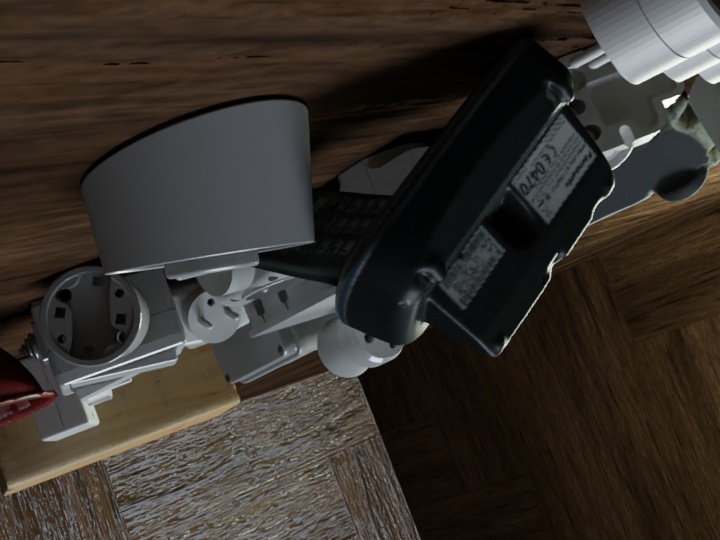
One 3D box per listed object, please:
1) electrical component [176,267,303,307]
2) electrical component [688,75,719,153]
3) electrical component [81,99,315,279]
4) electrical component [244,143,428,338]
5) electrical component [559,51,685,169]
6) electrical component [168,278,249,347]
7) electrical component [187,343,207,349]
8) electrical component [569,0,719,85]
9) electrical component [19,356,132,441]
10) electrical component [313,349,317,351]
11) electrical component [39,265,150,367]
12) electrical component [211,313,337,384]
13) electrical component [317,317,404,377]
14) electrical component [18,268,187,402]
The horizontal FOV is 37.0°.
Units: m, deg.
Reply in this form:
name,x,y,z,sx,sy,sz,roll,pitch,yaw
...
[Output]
name,x,y,z,sx,sy,sz,roll,pitch,yaw
electrical component,-0.070,-0.006,0.625,0.079,0.044,0.077,-15,171,-44
electrical component,0.247,-0.116,0.636,0.108,0.060,0.108,-26,158,-12
electrical component,-0.066,-0.031,0.456,0.099,0.064,0.099,-9,-179,0
electrical component,0.012,-0.024,0.674,0.105,0.060,0.186,-15,171,-44
electrical component,0.124,-0.083,0.568,0.078,0.058,0.057,-21,171,-7
electrical component,-0.105,0.028,0.733,0.077,0.043,0.079,-19,-163,-21
electrical component,-0.145,0.050,0.894,0.061,0.035,0.035,-20,174,11
electrical component,0.119,-0.099,0.432,0.074,0.052,0.138,-26,173,36
electrical component,-0.220,0.090,0.846,0.077,0.065,0.047,-21,174,-7
electrical component,-0.040,0.042,1.051,0.096,0.061,0.061,-17,172,-33
electrical component,-0.148,0.026,0.608,0.055,0.055,0.047,-21,177,-3
electrical component,-0.071,0.037,0.830,0.057,0.078,0.113,-20,174,-35
electrical component,0.001,0.047,0.746,0.045,0.045,0.055,-17,172,-32
electrical component,-0.160,0.043,0.666,0.096,0.061,0.062,-20,173,-17
